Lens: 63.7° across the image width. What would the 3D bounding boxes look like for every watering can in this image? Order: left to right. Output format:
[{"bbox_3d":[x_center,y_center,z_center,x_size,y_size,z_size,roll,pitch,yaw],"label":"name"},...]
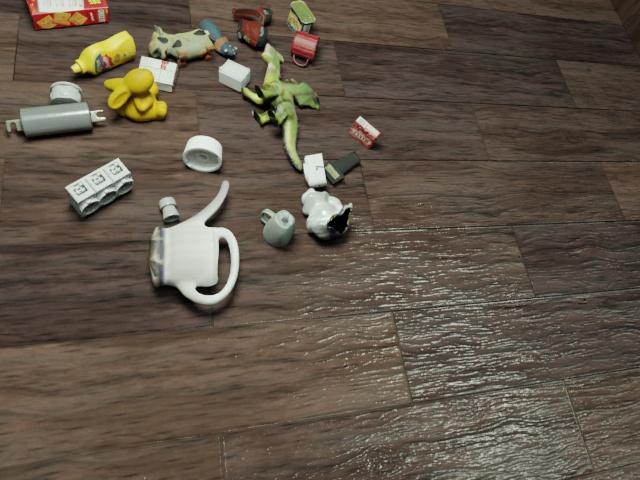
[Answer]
[{"bbox_3d":[-0.325,0.001,1.335,0.224,0.102,0.354,1,66,-17],"label":"watering can"}]

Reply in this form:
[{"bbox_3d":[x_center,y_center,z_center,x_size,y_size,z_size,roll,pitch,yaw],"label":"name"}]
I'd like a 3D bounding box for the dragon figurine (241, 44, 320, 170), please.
[{"bbox_3d":[-0.092,-0.429,1.629,0.246,0.120,0.410,-30,90,-34],"label":"dragon figurine"}]

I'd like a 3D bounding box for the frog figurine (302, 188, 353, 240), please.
[{"bbox_3d":[0.005,-0.075,1.495,0.161,0.120,0.139,24,64,36],"label":"frog figurine"}]
